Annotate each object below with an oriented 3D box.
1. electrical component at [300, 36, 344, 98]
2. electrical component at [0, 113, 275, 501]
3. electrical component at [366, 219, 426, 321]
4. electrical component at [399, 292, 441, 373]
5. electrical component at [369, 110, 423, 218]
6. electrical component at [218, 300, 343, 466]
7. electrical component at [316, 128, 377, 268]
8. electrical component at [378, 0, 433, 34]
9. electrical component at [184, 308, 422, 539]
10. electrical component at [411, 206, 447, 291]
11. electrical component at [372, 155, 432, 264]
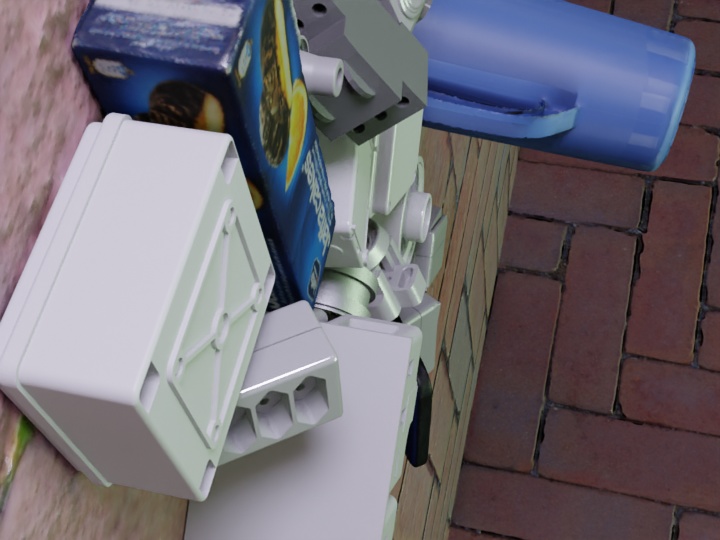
[{"bbox_3d":[-0.039,-0.092,0.495,0.048,0.062,0.048,9,90,-79],"label":"electrical component"},{"bbox_3d":[-0.078,0.017,0.404,0.108,0.056,0.108,80,22,-60],"label":"electrical component"},{"bbox_3d":[0.000,0.000,0.762,0.057,0.078,0.058,62,34,-38],"label":"electrical component"},{"bbox_3d":[0.029,0.057,0.920,0.061,0.062,0.096,-31,139,-31],"label":"electrical component"},{"bbox_3d":[0.005,-0.087,0.743,0.113,0.057,0.078,-53,151,-68],"label":"electrical component"},{"bbox_3d":[-0.061,0.041,0.493,0.047,0.083,0.075,86,-21,-49],"label":"electrical component"},{"bbox_3d":[-0.026,-0.055,0.620,0.061,0.061,0.096,71,23,-68],"label":"electrical component"},{"bbox_3d":[-0.001,-0.154,0.599,0.080,0.080,0.051,84,24,-54],"label":"electrical component"},{"bbox_3d":[-0.032,0.116,0.593,0.060,0.105,0.186,-16,115,-78],"label":"electrical component"},{"bbox_3d":[0.040,-0.023,0.966,0.096,0.062,0.061,-48,146,-70],"label":"electrical component"},{"bbox_3d":[0.025,-0.046,0.874,0.108,0.060,0.108,9,90,-79],"label":"electrical component"}]
